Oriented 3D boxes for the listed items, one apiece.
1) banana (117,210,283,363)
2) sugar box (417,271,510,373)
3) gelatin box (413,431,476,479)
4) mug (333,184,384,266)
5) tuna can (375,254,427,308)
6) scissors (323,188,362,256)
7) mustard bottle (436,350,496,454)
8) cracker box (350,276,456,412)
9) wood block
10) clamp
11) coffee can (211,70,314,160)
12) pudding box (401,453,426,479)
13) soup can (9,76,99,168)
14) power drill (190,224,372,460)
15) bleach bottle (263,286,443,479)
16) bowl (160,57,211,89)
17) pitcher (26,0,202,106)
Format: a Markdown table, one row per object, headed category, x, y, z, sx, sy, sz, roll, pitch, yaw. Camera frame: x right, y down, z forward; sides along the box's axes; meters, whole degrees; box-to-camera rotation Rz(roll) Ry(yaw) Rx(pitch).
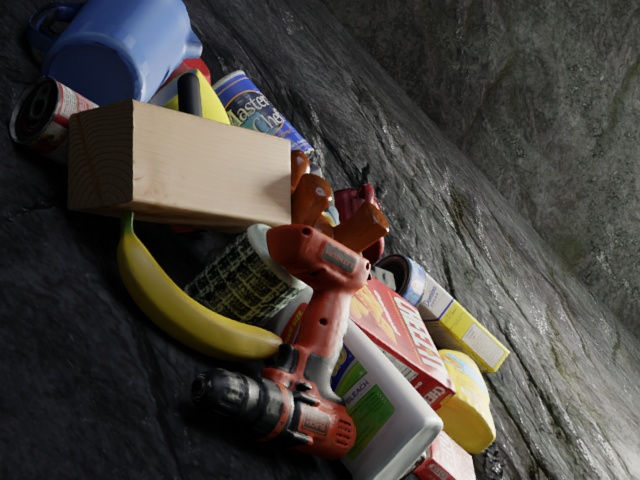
| category | x | y | z | sx | sy | sz | roll | pitch | yaw |
| --- | --- | --- | --- | --- | --- | --- | --- | --- | --- |
| banana | -0.112 | 0.059 | 0.940 | 0.197 | 0.037 | 0.069 | 44 | 60 | -22 |
| sugar box | 0.173 | 0.113 | 1.486 | 0.176 | 0.048 | 0.093 | 45 | -17 | -12 |
| gelatin box | 0.136 | 0.245 | 1.165 | 0.073 | 0.030 | 0.089 | 43 | 16 | -12 |
| mug | 0.047 | -0.020 | 1.439 | 0.093 | 0.117 | 0.081 | 17 | 30 | -15 |
| tuna can | 0.098 | 0.062 | 1.412 | 0.033 | 0.086 | 0.086 | 33 | 21 | -34 |
| scissors | 0.026 | -0.018 | 1.355 | 0.096 | 0.016 | 0.201 | 46 | 16 | 0 |
| mustard bottle | 0.170 | 0.188 | 1.340 | 0.096 | 0.058 | 0.191 | 38 | 17 | -7 |
| cracker box | 0.048 | 0.096 | 1.228 | 0.213 | 0.072 | 0.164 | 36 | 19 | -33 |
| wood block | -0.127 | -0.063 | 1.004 | 0.205 | 0.090 | 0.091 | 8 | 79 | -50 |
| clamp | -0.135 | -0.079 | 1.160 | 0.210 | 0.036 | 0.164 | -81 | 157 | -62 |
| coffee can | -0.091 | -0.132 | 1.369 | 0.140 | 0.103 | 0.102 | 48 | 16 | 4 |
| pudding box | 0.058 | 0.182 | 1.109 | 0.090 | 0.039 | 0.113 | 37 | 17 | -28 |
| soup can | -0.230 | -0.101 | 1.006 | 0.102 | 0.068 | 0.068 | 30 | 23 | -45 |
| power drill | -0.027 | 0.085 | 0.926 | 0.184 | 0.057 | 0.187 | 30 | 65 | -44 |
| bleach bottle | 0.002 | 0.122 | 1.038 | 0.251 | 0.102 | 0.068 | 46 | 10 | 29 |
| bowl | -0.199 | -0.231 | 1.426 | 0.162 | 0.055 | 0.162 | 42 | 16 | -15 |
| pitcher | -0.235 | -0.208 | 1.176 | 0.145 | 0.149 | 0.242 | 60 | 14 | -20 |
